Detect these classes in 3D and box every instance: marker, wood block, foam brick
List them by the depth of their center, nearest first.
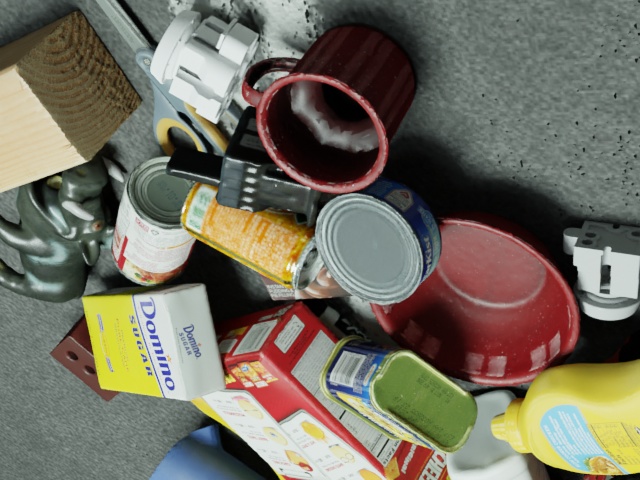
[{"bbox_3d":[-0.259,-0.098,0.867,0.207,0.090,0.090,-13,121,37],"label":"wood block"},{"bbox_3d":[0.026,0.082,0.917,0.121,0.020,0.020,41,136,-8],"label":"marker"},{"bbox_3d":[-0.215,0.112,1.056,0.078,0.051,0.053,42,136,-10],"label":"foam brick"}]

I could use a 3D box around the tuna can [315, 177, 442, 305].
[{"bbox_3d":[0.041,0.000,0.746,0.086,0.033,0.086,18,126,27],"label":"tuna can"}]

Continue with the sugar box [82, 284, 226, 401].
[{"bbox_3d":[-0.151,0.088,0.942,0.177,0.048,0.093,-7,96,58],"label":"sugar box"}]

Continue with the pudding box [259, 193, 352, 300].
[{"bbox_3d":[-0.006,0.001,0.848,0.114,0.039,0.090,-6,124,33],"label":"pudding box"}]

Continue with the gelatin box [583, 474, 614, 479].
[{"bbox_3d":[0.252,0.250,0.899,0.089,0.073,0.030,41,136,-9],"label":"gelatin box"}]

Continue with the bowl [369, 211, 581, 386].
[{"bbox_3d":[0.118,0.033,0.795,0.162,0.055,0.162,16,134,17],"label":"bowl"}]

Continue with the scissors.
[{"bbox_3d":[-0.135,-0.125,0.826,0.201,0.016,0.096,42,136,-10],"label":"scissors"}]

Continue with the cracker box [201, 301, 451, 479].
[{"bbox_3d":[-0.004,0.156,0.944,0.213,0.072,0.164,46,149,-15],"label":"cracker box"}]

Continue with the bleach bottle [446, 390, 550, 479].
[{"bbox_3d":[0.185,0.251,0.917,0.068,0.102,0.250,-20,117,17],"label":"bleach bottle"}]

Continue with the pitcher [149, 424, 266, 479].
[{"bbox_3d":[-0.071,0.316,1.072,0.243,0.144,0.149,30,133,10],"label":"pitcher"}]

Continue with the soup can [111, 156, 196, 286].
[{"bbox_3d":[-0.131,-0.015,0.872,0.068,0.068,0.102,31,147,1],"label":"soup can"}]

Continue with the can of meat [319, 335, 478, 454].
[{"bbox_3d":[0.062,0.121,0.836,0.102,0.057,0.084,36,166,-21],"label":"can of meat"}]

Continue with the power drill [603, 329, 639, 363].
[{"bbox_3d":[0.303,0.126,0.774,0.187,0.057,0.185,38,140,-2],"label":"power drill"}]

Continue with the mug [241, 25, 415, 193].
[{"bbox_3d":[0.004,-0.096,0.726,0.117,0.081,0.093,18,134,14],"label":"mug"}]

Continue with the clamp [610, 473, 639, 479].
[{"bbox_3d":[0.228,0.230,0.819,0.210,0.036,0.164,-28,121,29],"label":"clamp"}]

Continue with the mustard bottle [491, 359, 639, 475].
[{"bbox_3d":[0.203,0.126,0.753,0.192,0.058,0.096,-15,127,43],"label":"mustard bottle"}]

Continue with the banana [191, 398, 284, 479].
[{"bbox_3d":[-0.053,0.199,1.032,0.037,0.069,0.198,-39,93,21],"label":"banana"}]
